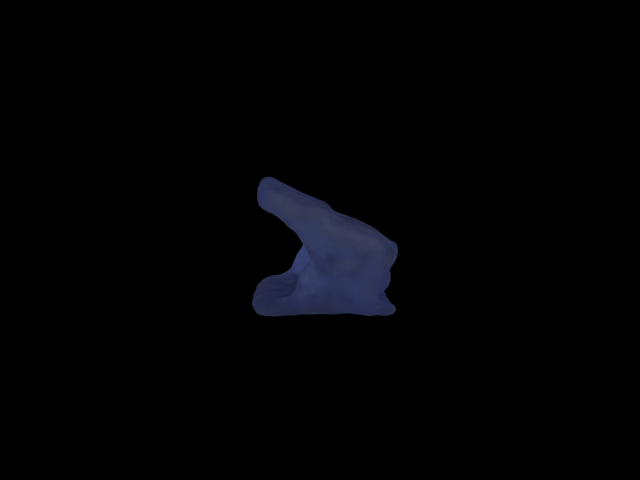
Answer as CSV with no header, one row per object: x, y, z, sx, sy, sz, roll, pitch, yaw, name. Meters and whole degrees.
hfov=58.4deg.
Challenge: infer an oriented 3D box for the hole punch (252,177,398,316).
0.004,0.001,0.400,0.101,0.091,0.108,-1,7,-4,hole punch
